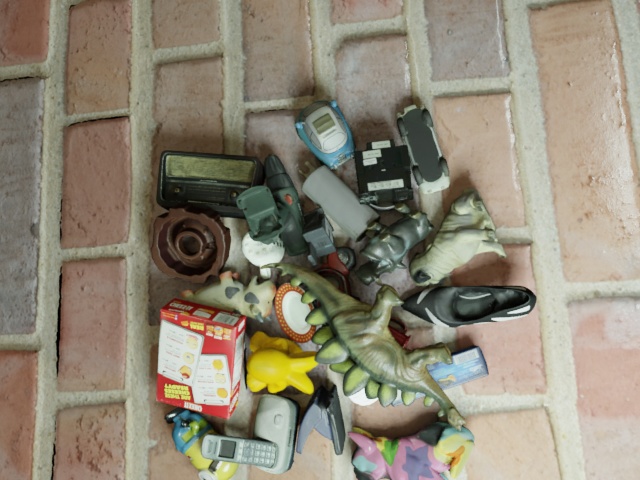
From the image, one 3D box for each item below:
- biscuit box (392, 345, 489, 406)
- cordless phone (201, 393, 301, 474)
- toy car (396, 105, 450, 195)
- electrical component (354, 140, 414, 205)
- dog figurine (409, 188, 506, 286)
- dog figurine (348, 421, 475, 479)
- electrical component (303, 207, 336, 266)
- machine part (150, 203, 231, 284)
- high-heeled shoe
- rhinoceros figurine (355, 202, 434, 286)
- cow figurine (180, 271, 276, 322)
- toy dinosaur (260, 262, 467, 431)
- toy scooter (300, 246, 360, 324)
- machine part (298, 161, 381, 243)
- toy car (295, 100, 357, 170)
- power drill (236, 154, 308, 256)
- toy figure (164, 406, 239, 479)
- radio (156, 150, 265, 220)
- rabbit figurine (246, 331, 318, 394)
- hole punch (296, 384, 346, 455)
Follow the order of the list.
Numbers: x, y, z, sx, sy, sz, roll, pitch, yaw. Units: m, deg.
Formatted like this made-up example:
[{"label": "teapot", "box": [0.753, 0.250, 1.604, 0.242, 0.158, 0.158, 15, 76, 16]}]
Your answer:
[{"label": "biscuit box", "box": [0.230, 0.269, 1.072, 0.203, 0.062, 0.059, -20, 78, 4]}, {"label": "cordless phone", "box": [-0.137, 0.377, 1.072, 0.184, 0.089, 0.146, 8, 82, -5]}, {"label": "toy car", "box": [0.222, -0.197, 1.156, 0.074, 0.056, 0.201, -18, 77, 11]}, {"label": "electrical component", "box": [0.131, -0.143, 1.109, 0.115, 0.058, 0.134, -4, 66, 5]}, {"label": "dog figurine", "box": [0.260, -0.006, 1.104, 0.191, 0.121, 0.172, -23, 43, 21]}, {"label": "dog figurine", "box": [0.164, 0.402, 1.039, 0.219, 0.108, 0.191, 26, 86, 14]}, {"label": "electrical component", "box": [-0.002, -0.003, 1.110, 0.048, 0.074, 0.119, -21, 34, 14]}, {"label": "machine part", "box": [-0.276, 0.006, 1.159, 0.179, 0.056, 0.179, 3, 110, 9]}, {"label": "high-heeled shoe", "box": [0.285, 0.124, 1.046, 0.249, 0.145, 0.086, -4, 79, 6]}, {"label": "rhinoceros figurine", "box": [0.145, 0.011, 1.090, 0.190, 0.112, 0.073, -42, 37, -9]}, {"label": "cow figurine", "box": [-0.185, 0.133, 1.142, 0.195, 0.085, 0.127, -22, 81, 7]}, {"label": "toy dinosaur", "box": [0.081, 0.173, 1.002, 0.198, 0.105, 0.472, -44, 70, 2]}, {"label": "toy scooter", "box": [0.016, 0.107, 1.124, 0.135, 0.075, 0.184, -8, 76, 7]}, {"label": "machine part", "box": [0.044, -0.078, 1.149, 0.079, 0.079, 0.243, -45, 79, -1]}, {"label": "toy car", "box": [0.009, -0.238, 1.169, 0.109, 0.103, 0.161, -29, 76, 3]}, {"label": "power drill", "box": [-0.096, -0.072, 1.104, 0.086, 0.207, 0.232, -20, 90, 11]}, {"label": "toy figure", "box": [-0.242, 0.417, 1.106, 0.089, 0.082, 0.180, -42, 75, 2]}, {"label": "radio", "box": [-0.244, -0.121, 1.198, 0.230, 0.073, 0.131, 5, 81, 9]}, {"label": "rabbit figurine", "box": [-0.084, 0.254, 1.064, 0.163, 0.173, 0.122, 13, 79, 14]}, {"label": "hole punch", "box": [-0.002, 0.352, 1.061, 0.092, 0.142, 0.115, -6, 91, 11]}]
